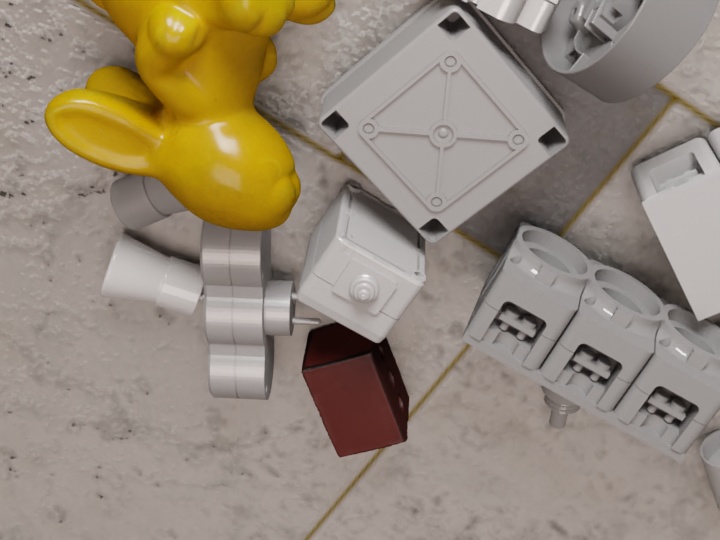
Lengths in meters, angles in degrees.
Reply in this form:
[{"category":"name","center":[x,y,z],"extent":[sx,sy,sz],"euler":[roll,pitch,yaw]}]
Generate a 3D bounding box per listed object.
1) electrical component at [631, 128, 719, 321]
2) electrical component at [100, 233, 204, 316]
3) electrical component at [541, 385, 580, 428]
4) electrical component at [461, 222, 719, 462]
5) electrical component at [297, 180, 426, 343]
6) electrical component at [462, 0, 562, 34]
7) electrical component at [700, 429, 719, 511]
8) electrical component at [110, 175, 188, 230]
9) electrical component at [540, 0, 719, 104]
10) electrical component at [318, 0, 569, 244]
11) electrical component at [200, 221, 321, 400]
[{"category":"electrical component","center":[0.252,-0.047,0.645],"extent":[0.150,0.061,0.089],"euler":[-25,114,16]},{"category":"electrical component","center":[-0.134,0.006,0.714],"extent":[0.065,0.044,0.044],"euler":[18,118,-11]},{"category":"electrical component","center":[0.141,0.082,0.740],"extent":[0.035,0.035,0.061],"euler":[7,121,0]},{"category":"electrical component","center":[0.150,0.038,0.666],"extent":[0.150,0.089,0.061],"euler":[29,117,3]},{"category":"electrical component","center":[0.000,0.000,0.669],"extent":[0.062,0.096,0.061],"euler":[29,117,-12]},{"category":"electrical component","center":[0.079,-0.174,0.589],"extent":[0.078,0.058,0.057],"euler":[29,116,7]},{"category":"electrical component","center":[0.274,0.156,0.766],"extent":[0.043,0.043,0.081],"euler":[-18,116,13]},{"category":"electrical component","center":[-0.125,-0.051,0.682],"extent":[0.065,0.044,0.044],"euler":[-20,115,19]},{"category":"electrical component","center":[0.143,-0.143,0.583],"extent":[0.064,0.099,0.099],"euler":[34,116,-21]},{"category":"electrical component","center":[0.049,-0.091,0.639],"extent":[0.109,0.056,0.108],"euler":[-37,110,21]},{"category":"electrical component","center":[-0.062,0.025,0.712],"extent":[0.074,0.052,0.138],"euler":[2,119,3]}]
